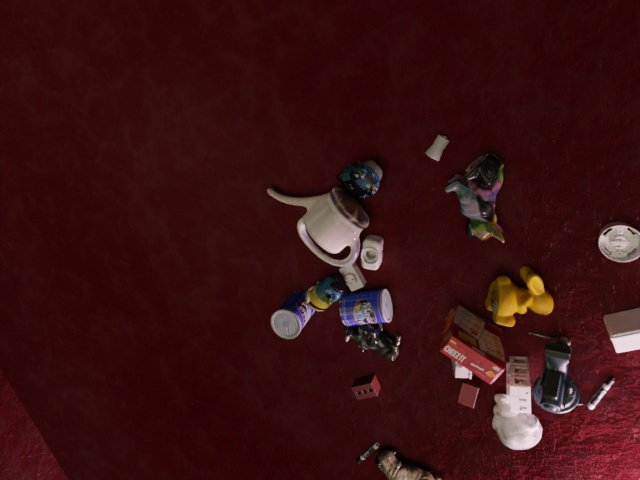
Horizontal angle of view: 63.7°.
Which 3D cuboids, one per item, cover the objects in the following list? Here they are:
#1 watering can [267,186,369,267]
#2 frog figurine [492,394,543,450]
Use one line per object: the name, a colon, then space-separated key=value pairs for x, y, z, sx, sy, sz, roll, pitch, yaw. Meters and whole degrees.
watering can: x=0.005 y=-0.078 z=1.554 sx=0.348 sy=0.105 sz=0.221 roll=48 pitch=118 yaw=3
frog figurine: x=0.584 y=0.542 z=1.545 sx=0.136 sy=0.125 sz=0.157 roll=-9 pitch=118 yaw=42
